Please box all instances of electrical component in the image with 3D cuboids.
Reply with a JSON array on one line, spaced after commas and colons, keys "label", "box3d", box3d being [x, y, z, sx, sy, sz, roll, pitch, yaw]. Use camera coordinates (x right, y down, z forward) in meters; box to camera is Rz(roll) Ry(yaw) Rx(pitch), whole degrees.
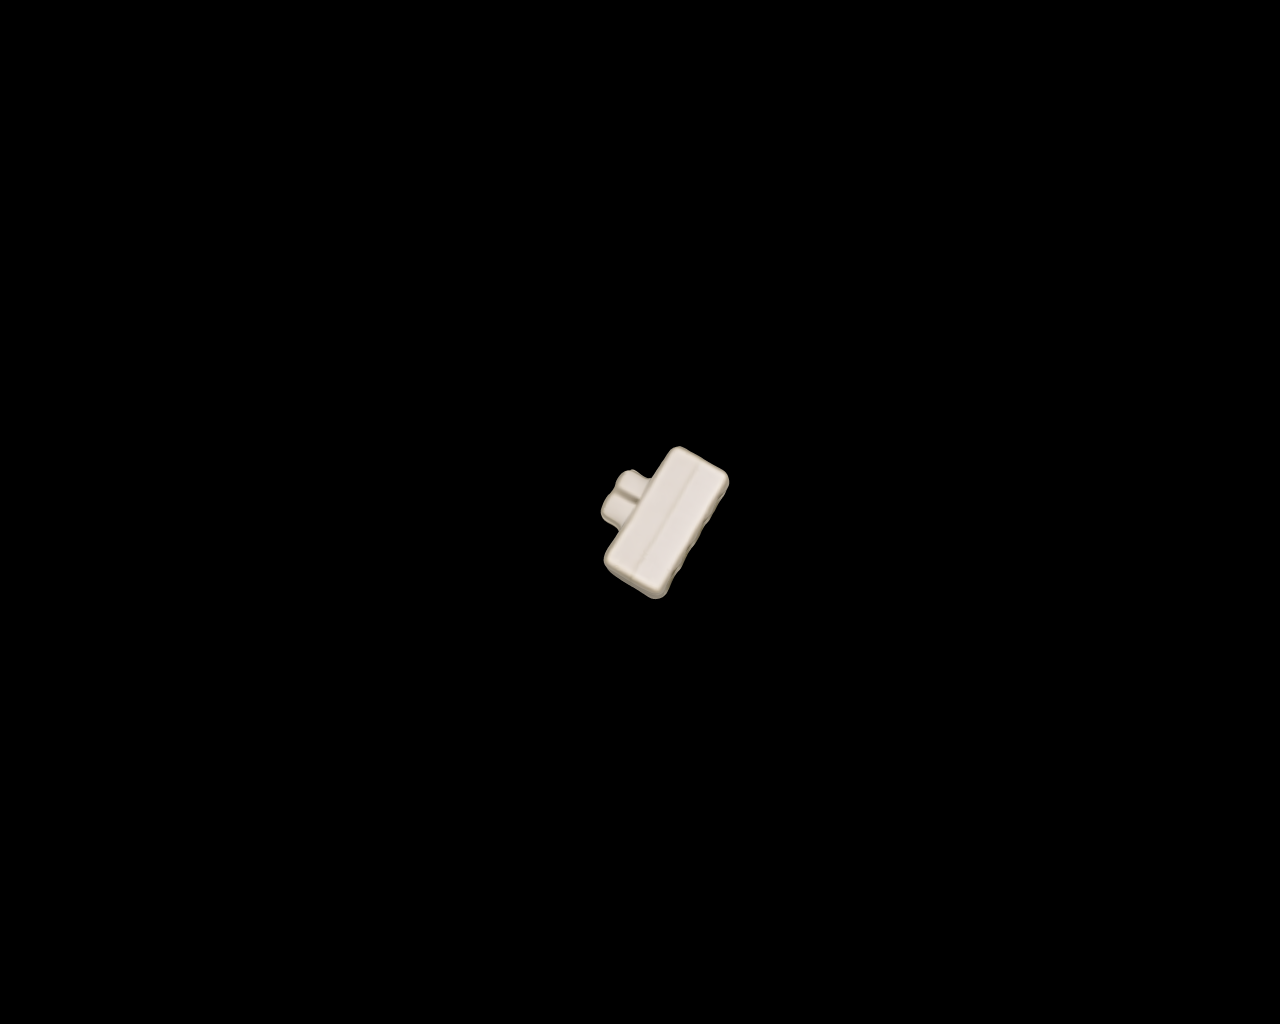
[{"label": "electrical component", "box3d": [0.001, -0.003, 0.650, 0.076, 0.083, 0.047, 31, -7, 5]}]
